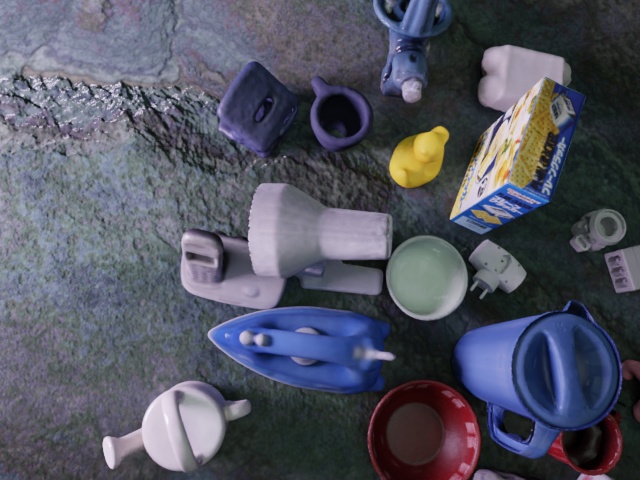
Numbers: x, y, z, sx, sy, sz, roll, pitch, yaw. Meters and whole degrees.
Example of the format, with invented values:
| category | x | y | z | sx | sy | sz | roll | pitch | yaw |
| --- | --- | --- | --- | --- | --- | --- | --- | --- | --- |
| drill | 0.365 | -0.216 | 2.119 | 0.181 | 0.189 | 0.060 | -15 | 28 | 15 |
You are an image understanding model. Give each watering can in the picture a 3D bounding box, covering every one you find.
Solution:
| category | x | y | z | sx | sy | sz | roll | pitch | yaw |
| --- | --- | --- | --- | --- | --- | --- | --- | --- | --- |
| watering can | -0.173 | 0.236 | 0.706 | 0.173 | 0.194 | 0.101 | -38 | 86 | -12 |

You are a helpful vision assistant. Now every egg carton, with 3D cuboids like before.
| category | x | y | z | sx | sy | sz | roll | pitch | yaw |
| --- | --- | --- | --- | --- | --- | --- | --- | --- | --- |
| egg carton | 0.329 | -0.251 | 0.924 | 0.150 | 0.069 | 0.107 | 10 | 78 | -5 |

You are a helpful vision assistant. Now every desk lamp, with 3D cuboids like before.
| category | x | y | z | sx | sy | sz | roll | pitch | yaw |
| --- | --- | --- | --- | --- | --- | --- | --- | --- | --- |
| desk lamp | 0.007 | 0.003 | 0.762 | 0.203 | 0.213 | 0.118 | 6 | 79 | -6 |

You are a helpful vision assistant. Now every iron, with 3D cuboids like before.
| category | x | y | z | sx | sy | sz | roll | pitch | yaw |
| --- | --- | --- | --- | --- | --- | --- | --- | --- | --- |
| iron | -0.026 | 0.143 | 0.769 | 0.258 | 0.141 | 0.119 | 8 | 79 | -6 |

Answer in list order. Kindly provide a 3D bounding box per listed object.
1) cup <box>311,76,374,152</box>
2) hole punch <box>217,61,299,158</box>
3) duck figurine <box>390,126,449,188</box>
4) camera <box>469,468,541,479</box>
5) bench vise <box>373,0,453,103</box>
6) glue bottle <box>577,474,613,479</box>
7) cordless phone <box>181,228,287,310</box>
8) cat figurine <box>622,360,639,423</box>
| category | x | y | z | sx | sy | sz | roll | pitch | yaw |
| --- | --- | --- | --- | --- | --- | --- | --- | --- | --- |
| cup | 0.019 | -0.181 | 0.859 | 0.092 | 0.095 | 0.118 | -34 | 85 | -12 |
| hole punch | -0.088 | -0.193 | 0.849 | 0.101 | 0.091 | 0.109 | 31 | 77 | -1 |
| duck figurine | 0.156 | -0.131 | 0.871 | 0.077 | 0.086 | 0.105 | 43 | 78 | 2 |
| camera | 0.267 | 0.394 | 0.781 | 0.143 | 0.100 | 0.137 | 13 | 78 | -5 |
| bench vise | 0.152 | -0.317 | 0.837 | 0.121 | 0.219 | 0.207 | -15 | 82 | -9 |
| glue bottle | 0.396 | 0.361 | 0.767 | 0.037 | 0.173 | 0.078 | 35 | 77 | 1 |
| cordless phone | -0.113 | 0.033 | 0.756 | 0.147 | 0.185 | 0.094 | 11 | 78 | -5 |
| cat figurine | 0.514 | 0.234 | 0.834 | 0.067 | 0.117 | 0.128 | -14 | 82 | -9 |
